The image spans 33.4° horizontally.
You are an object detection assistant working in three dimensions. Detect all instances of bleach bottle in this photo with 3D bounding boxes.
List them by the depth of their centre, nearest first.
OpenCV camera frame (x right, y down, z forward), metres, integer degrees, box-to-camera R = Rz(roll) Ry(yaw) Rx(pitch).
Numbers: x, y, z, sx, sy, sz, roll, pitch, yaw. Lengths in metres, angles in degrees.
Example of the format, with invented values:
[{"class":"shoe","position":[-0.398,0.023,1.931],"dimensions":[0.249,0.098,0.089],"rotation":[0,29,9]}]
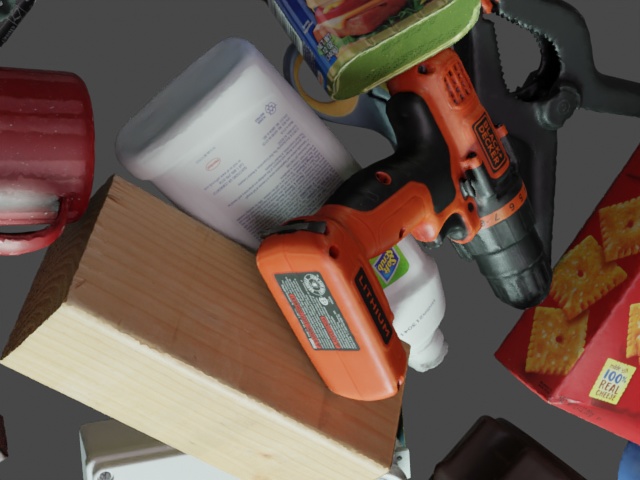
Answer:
[{"class":"bleach bottle","position":[-0.004,0.001,0.649],"dimensions":[0.102,0.068,0.250],"rotation":[-42,120,0]}]

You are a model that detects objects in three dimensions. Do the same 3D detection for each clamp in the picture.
[{"class":"clamp","position":[0.156,-0.093,0.686],"dimensions":[0.164,0.036,0.210],"rotation":[-39,122,-4]}]

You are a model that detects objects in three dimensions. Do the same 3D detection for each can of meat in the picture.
[{"class":"can of meat","position":[0.026,-0.136,0.587],"dimensions":[0.102,0.057,0.084],"rotation":[-30,74,-7]}]

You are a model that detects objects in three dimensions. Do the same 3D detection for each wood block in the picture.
[{"class":"wood block","position":[-0.059,0.064,0.607],"dimensions":[0.206,0.090,0.090],"rotation":[31,139,-21]}]

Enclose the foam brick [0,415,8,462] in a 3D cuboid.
[{"class":"foam brick","position":[-0.228,0.117,0.614],"dimensions":[0.078,0.053,0.051],"rotation":[-31,117,-6]}]

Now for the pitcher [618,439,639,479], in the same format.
[{"class":"pitcher","position":[0.330,0.223,0.753],"dimensions":[0.145,0.243,0.149],"rotation":[-22,122,-13]}]

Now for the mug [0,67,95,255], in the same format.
[{"class":"mug","position":[-0.162,-0.040,0.549],"dimensions":[0.081,0.117,0.093],"rotation":[-1,137,-25]}]

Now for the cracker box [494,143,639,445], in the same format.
[{"class":"cracker box","position":[0.244,0.034,0.730],"dimensions":[0.164,0.072,0.214],"rotation":[28,100,-38]}]

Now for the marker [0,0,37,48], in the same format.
[{"class":"marker","position":[-0.149,-0.144,0.565],"dimensions":[0.020,0.020,0.121],"rotation":[37,94,-28]}]

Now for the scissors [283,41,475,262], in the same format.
[{"class":"scissors","position":[0.037,-0.058,0.666],"dimensions":[0.096,0.016,0.202],"rotation":[-21,114,-14]}]

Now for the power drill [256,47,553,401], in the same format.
[{"class":"power drill","position":[0.058,0.004,0.613],"dimensions":[0.187,0.057,0.184],"rotation":[-47,116,-39]}]
